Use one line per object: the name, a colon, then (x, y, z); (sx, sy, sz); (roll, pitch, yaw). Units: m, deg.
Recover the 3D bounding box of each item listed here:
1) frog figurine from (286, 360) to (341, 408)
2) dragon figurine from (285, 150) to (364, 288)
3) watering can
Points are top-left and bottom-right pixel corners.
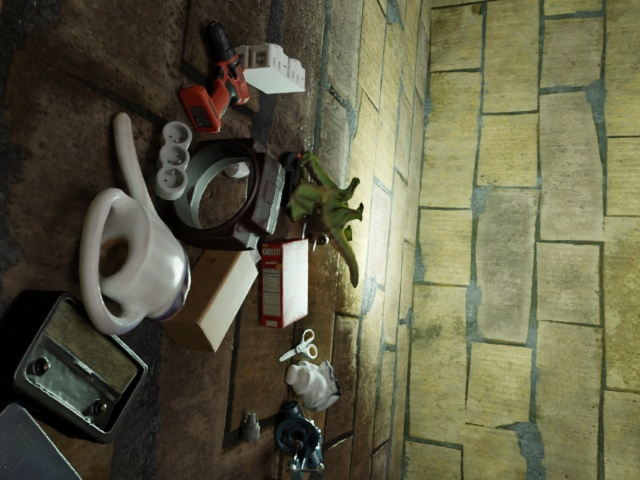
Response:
frog figurine: (-0.037, 0.418, 1.495); (0.159, 0.140, 0.120); (7, -30, -35)
dragon figurine: (0.004, -0.074, 1.463); (0.242, 0.417, 0.120); (8, -25, -29)
watering can: (-0.286, -0.013, 0.814); (0.104, 0.355, 0.220); (-8, -29, 11)
